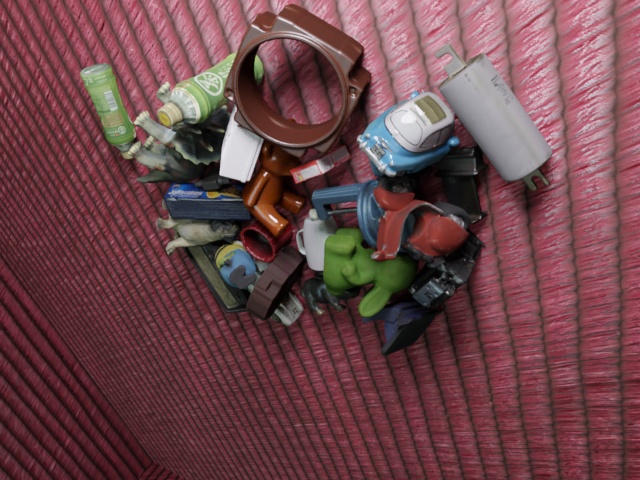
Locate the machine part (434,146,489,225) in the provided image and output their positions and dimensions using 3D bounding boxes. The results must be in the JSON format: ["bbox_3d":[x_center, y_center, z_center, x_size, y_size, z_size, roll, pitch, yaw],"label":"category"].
[{"bbox_3d":[0.231,-0.085,0.861,0.084,0.039,0.138,2,125,33],"label":"machine part"}]

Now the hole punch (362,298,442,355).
[{"bbox_3d":[0.161,0.154,1.075,0.092,0.142,0.115,57,132,29],"label":"hole punch"}]

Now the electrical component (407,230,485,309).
[{"bbox_3d":[0.214,0.056,0.927,0.058,0.134,0.115,39,140,4],"label":"electrical component"}]

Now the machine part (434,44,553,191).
[{"bbox_3d":[0.242,-0.167,0.743,0.243,0.079,0.079,52,141,-9],"label":"machine part"}]

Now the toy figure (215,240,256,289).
[{"bbox_3d":[-0.196,0.055,1.230,0.180,0.089,0.082,-123,14,-65],"label":"toy figure"}]

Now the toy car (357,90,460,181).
[{"bbox_3d":[0.135,-0.160,0.770,0.109,0.162,0.103,53,143,12],"label":"toy car"}]

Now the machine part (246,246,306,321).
[{"bbox_3d":[-0.096,0.098,1.209,0.056,0.179,0.179,33,141,8],"label":"machine part"}]

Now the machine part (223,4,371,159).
[{"bbox_3d":[-0.038,-0.245,0.853,0.201,0.087,0.201,30,128,-6],"label":"machine part"}]

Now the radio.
[{"bbox_3d":[-0.243,0.081,1.390,0.131,0.073,0.229,-8,120,45],"label":"radio"}]

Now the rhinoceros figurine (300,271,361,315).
[{"bbox_3d":[0.030,0.097,1.180,0.112,0.073,0.190,57,142,-1],"label":"rhinoceros figurine"}]

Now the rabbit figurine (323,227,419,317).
[{"bbox_3d":[0.095,0.063,1.007,0.170,0.121,0.159,8,98,15],"label":"rabbit figurine"}]

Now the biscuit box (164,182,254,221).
[{"bbox_3d":[-0.243,-0.086,1.197,0.203,0.059,0.062,3,134,13],"label":"biscuit box"}]

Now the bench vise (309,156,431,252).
[{"bbox_3d":[0.077,-0.076,0.932,0.241,0.129,0.223,-5,126,33],"label":"bench vise"}]

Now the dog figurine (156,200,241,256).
[{"bbox_3d":[-0.276,-0.050,1.300,0.191,0.172,0.121,-9,133,5],"label":"dog figurine"}]

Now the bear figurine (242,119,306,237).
[{"bbox_3d":[-0.073,-0.122,1.029,0.132,0.120,0.195,36,134,-2],"label":"bear figurine"}]

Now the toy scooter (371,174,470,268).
[{"bbox_3d":[0.144,-0.012,0.827,0.184,0.135,0.075,28,171,-24],"label":"toy scooter"}]

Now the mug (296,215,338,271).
[{"bbox_3d":[-0.002,-0.003,1.110,0.110,0.081,0.107,12,122,41],"label":"mug"}]

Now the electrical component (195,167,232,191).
[{"bbox_3d":[-0.228,-0.136,1.173,0.094,0.063,0.021,-5,131,26],"label":"electrical component"}]

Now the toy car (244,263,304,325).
[{"bbox_3d":[-0.128,0.126,1.333,0.201,0.073,0.056,46,145,-5],"label":"toy car"}]

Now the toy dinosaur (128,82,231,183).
[{"bbox_3d":[-0.299,-0.192,1.161,0.192,0.131,0.404,36,151,-4],"label":"toy dinosaur"}]
